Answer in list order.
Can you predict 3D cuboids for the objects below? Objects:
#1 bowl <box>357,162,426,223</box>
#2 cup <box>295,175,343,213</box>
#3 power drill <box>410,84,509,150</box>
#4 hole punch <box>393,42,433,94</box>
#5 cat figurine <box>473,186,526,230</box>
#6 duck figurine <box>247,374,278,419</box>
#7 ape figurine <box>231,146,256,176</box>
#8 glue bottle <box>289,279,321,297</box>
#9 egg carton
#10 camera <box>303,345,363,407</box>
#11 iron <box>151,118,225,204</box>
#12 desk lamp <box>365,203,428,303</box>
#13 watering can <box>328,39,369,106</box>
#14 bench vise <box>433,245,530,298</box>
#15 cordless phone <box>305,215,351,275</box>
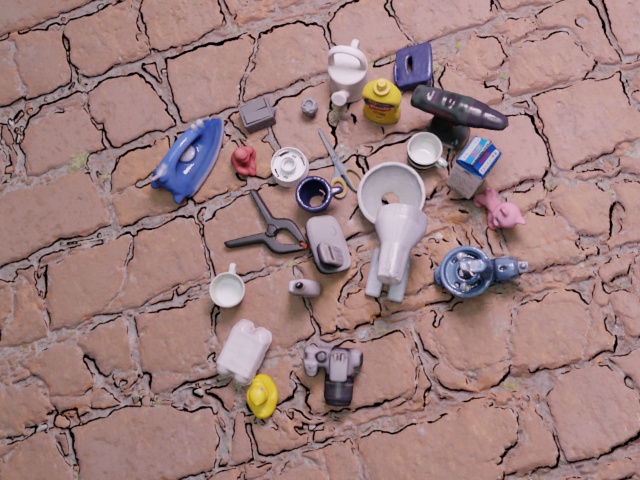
[{"bbox_3d":[0.177,-0.106,1.425,0.167,0.075,0.167,-1,81,5],"label":"bowl"},{"bbox_3d":[0.002,-0.109,1.432,0.117,0.095,0.092,-11,80,4],"label":"cup"},{"bbox_3d":[0.326,-0.290,1.373,0.229,0.208,0.076,25,84,9],"label":"power drill"},{"bbox_3d":[0.238,-0.440,1.464,0.101,0.091,0.109,-2,81,5],"label":"hole punch"},{"bbox_3d":[0.432,-0.075,1.374,0.067,0.118,0.128,-32,79,0],"label":"cat figurine"},{"bbox_3d":[-0.144,0.378,1.373,0.077,0.086,0.104,-6,80,5],"label":"duck figurine"},{"bbox_3d":[-0.197,-0.210,1.469,0.076,0.092,0.078,33,85,10],"label":"ape figurine"},{"bbox_3d":[-0.042,0.113,1.361,0.078,0.173,0.037,0,81,6],"label":"glue bottle"},{"bbox_3d":[-0.187,0.274,1.402,0.107,0.069,0.150,24,84,9],"label":"egg carton"},{"bbox_3d":[0.029,0.322,1.358,0.143,0.101,0.137,2,81,6],"label":"camera"},{"bbox_3d":[-0.338,-0.228,1.460,0.118,0.141,0.258,31,85,10],"label":"iron"},{"bbox_3d":[0.174,0.034,1.333,0.118,0.213,0.203,12,82,8],"label":"desk lamp"},{"bbox_3d":[0.070,-0.419,1.425,0.101,0.194,0.173,-8,80,4],"label":"watering can"},{"bbox_3d":[0.370,0.056,1.307,0.207,0.220,0.121,-23,79,2],"label":"bench vise"},{"bbox_3d":[0.013,0.005,1.367,0.094,0.185,0.147,-21,79,2],"label":"cordless phone"}]
